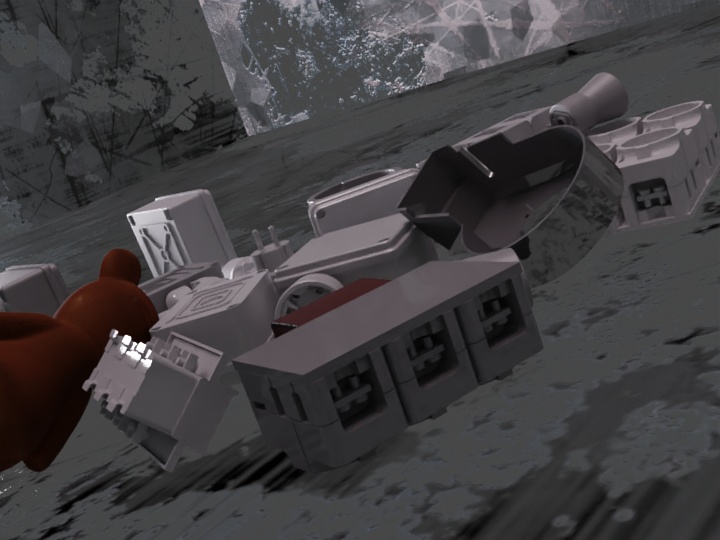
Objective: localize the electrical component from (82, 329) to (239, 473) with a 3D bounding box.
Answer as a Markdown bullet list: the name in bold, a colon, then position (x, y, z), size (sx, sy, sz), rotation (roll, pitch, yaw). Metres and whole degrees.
- **electrical component**: position (-0.135, 0.077, 0.705), size (0.078, 0.063, 0.121), rotation (-64, 24, -8)

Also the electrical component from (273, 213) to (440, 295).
- **electrical component**: position (0.000, 0.000, 0.888), size (0.109, 0.056, 0.108), rotation (-15, 13, 21)

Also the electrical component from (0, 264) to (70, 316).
- **electrical component**: position (-0.305, 0.053, 1.004), size (0.056, 0.108, 0.109), rotation (-30, 16, -32)

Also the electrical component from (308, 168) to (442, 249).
- **electrical component**: position (0.015, -0.043, 1.005), size (0.113, 0.078, 0.057), rotation (-20, 9, -4)

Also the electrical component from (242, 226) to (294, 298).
- **electrical component**: position (-0.075, -0.003, 0.971), size (0.083, 0.075, 0.047), rotation (-11, 14, 33)

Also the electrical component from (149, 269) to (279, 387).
- **electrical component**: position (-0.105, 0.048, 0.833), size (0.078, 0.057, 0.113), rotation (-17, 12, 11)

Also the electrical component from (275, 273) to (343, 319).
- **electrical component**: position (-0.034, 0.031, 0.810), size (0.055, 0.055, 0.047), rotation (-18, 9, 6)

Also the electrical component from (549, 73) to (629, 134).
- **electrical component**: position (0.202, -0.143, 0.959), size (0.065, 0.044, 0.044), rotation (-31, 16, -25)

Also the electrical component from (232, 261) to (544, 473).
- **electrical component**: position (0.018, 0.052, 0.614), size (0.150, 0.061, 0.089), rotation (-26, 14, -28)

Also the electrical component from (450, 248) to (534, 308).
- **electrical component**: position (0.071, 0.015, 0.741), size (0.077, 0.043, 0.079), rotation (-20, 12, -2)

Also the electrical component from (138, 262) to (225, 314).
- **electrical component**: position (-0.178, 0.040, 0.984), size (0.113, 0.057, 0.078), rotation (-27, 14, -34)

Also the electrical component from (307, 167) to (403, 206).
- **electrical component**: position (0.004, -0.064, 1.158), size (0.108, 0.060, 0.108), rotation (-18, 12, 4)

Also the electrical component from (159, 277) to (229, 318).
- **electrical component**: position (-0.130, 0.036, 0.929), size (0.078, 0.058, 0.057), rotation (-25, 11, -28)

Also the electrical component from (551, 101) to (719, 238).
- **electrical component**: position (0.234, -0.087, 0.903), size (0.105, 0.060, 0.186), rotation (-12, 14, 30)

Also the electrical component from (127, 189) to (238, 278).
- **electrical component**: position (-0.194, -0.028, 1.192), size (0.056, 0.108, 0.109), rotation (-31, 16, -34)

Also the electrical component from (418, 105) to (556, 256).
- **electrical component**: position (0.134, -0.083, 0.967), size (0.062, 0.089, 0.150), rotation (-6, 17, 47)

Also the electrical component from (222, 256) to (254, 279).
- **electrical component**: position (-0.119, 0.009, 1.063), size (0.043, 0.043, 0.062), rotation (-28, 14, -37)
